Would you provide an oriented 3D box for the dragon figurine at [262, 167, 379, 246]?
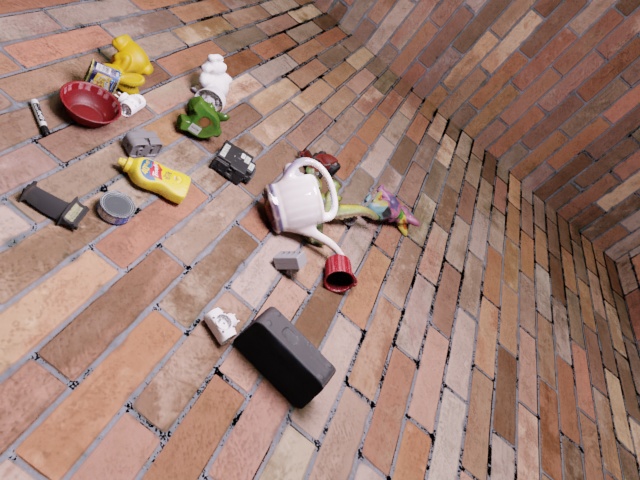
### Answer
[{"bbox_3d":[0.005,-0.086,1.701,0.408,0.120,0.248,28,60,-13],"label":"dragon figurine"}]

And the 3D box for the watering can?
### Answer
[{"bbox_3d":[-0.046,-0.074,1.571,0.225,0.104,0.346,-14,94,-7],"label":"watering can"}]

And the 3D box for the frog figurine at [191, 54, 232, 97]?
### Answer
[{"bbox_3d":[-0.360,-0.563,1.789,0.138,0.156,0.124,-12,64,-49],"label":"frog figurine"}]
